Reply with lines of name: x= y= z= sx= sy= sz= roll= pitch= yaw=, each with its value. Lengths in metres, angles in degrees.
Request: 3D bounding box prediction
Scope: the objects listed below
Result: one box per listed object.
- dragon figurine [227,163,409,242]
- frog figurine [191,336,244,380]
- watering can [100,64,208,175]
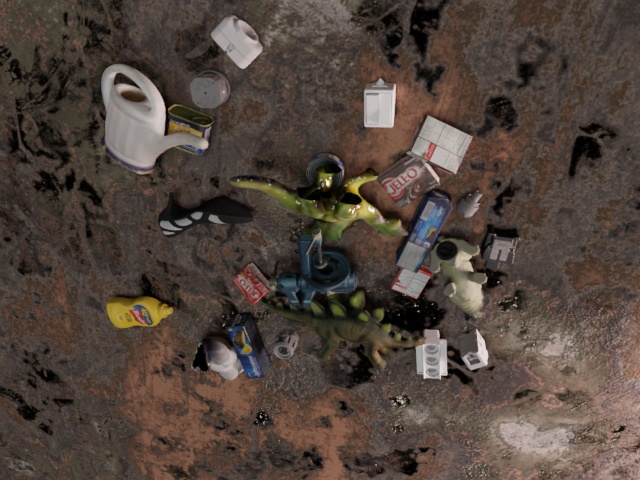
dragon figurine: x=0.004 y=-0.059 z=1.178 sx=0.410 sy=0.125 sz=0.237 roll=5 pitch=-36 yaw=0
frog figurine: x=-0.283 y=0.347 z=1.517 sx=0.159 sy=0.125 sz=0.135 roll=14 pitch=-33 yaw=-38
watering can: x=-0.386 y=-0.238 z=1.142 sx=0.351 sy=0.219 sz=0.105 roll=43 pitch=40 yaw=20
